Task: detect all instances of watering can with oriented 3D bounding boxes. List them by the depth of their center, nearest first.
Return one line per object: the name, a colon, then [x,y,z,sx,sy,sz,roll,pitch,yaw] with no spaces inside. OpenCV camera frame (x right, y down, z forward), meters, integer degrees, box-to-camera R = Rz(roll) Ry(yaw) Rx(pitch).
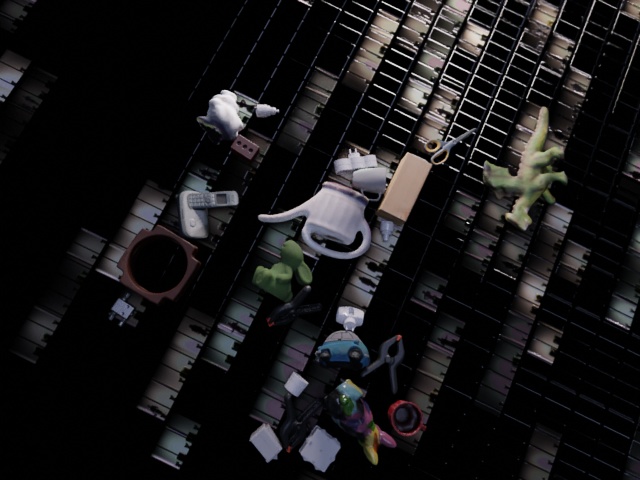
watering can: [0.005,-0.080,1.581,0.348,0.103,0.227,23,76,0]

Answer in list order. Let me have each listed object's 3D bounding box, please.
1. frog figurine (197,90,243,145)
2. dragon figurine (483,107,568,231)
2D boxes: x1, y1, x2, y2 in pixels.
frog figurine: [-0.293,-0.392,1.615,0.135,0.122,0.162,44,65,-30]
dragon figurine: [0.657,-0.230,1.685,0.243,0.121,0.414,-5,78,1]
